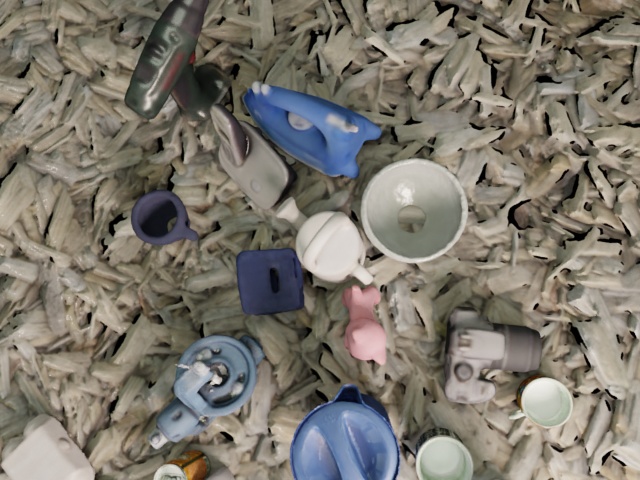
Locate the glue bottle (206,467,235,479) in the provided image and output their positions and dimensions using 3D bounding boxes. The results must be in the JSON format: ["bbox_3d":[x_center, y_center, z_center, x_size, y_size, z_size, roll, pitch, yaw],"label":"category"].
[{"bbox_3d":[-0.180,0.385,0.840,0.078,0.173,0.037,-41,78,-1],"label":"glue bottle"}]

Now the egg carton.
[{"bbox_3d":[-0.439,0.364,0.929,0.107,0.069,0.150,-45,78,-2],"label":"egg carton"}]

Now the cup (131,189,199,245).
[{"bbox_3d":[-0.243,-0.025,0.958,0.117,0.095,0.092,26,85,11],"label":"cup"}]

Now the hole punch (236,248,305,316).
[{"bbox_3d":[-0.078,0.065,0.924,0.101,0.091,0.109,-10,79,6],"label":"hole punch"}]

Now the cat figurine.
[{"bbox_3d":[0.066,0.130,0.881,0.067,0.118,0.128,-10,79,6],"label":"cat figurine"}]

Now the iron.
[{"bbox_3d":[-0.034,-0.206,0.939,0.258,0.141,0.119,27,85,11],"label":"iron"}]

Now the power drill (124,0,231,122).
[{"bbox_3d":[-0.222,-0.289,0.943,0.075,0.208,0.230,30,85,12],"label":"power drill"}]

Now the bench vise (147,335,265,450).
[{"bbox_3d":[-0.174,0.233,0.841,0.121,0.220,0.207,25,84,11],"label":"bench vise"}]

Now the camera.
[{"bbox_3d":[0.257,0.176,0.857,0.136,0.101,0.143,4,81,8],"label":"camera"}]

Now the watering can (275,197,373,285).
[{"bbox_3d":[0.007,0.005,0.871,0.172,0.194,0.101,18,83,10],"label":"watering can"}]

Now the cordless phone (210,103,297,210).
[{"bbox_3d":[-0.115,-0.135,0.915,0.094,0.185,0.147,-45,78,-2],"label":"cordless phone"}]

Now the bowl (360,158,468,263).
[{"bbox_3d":[0.150,-0.042,0.922,0.167,0.075,0.167,-1,80,7],"label":"bowl"}]
